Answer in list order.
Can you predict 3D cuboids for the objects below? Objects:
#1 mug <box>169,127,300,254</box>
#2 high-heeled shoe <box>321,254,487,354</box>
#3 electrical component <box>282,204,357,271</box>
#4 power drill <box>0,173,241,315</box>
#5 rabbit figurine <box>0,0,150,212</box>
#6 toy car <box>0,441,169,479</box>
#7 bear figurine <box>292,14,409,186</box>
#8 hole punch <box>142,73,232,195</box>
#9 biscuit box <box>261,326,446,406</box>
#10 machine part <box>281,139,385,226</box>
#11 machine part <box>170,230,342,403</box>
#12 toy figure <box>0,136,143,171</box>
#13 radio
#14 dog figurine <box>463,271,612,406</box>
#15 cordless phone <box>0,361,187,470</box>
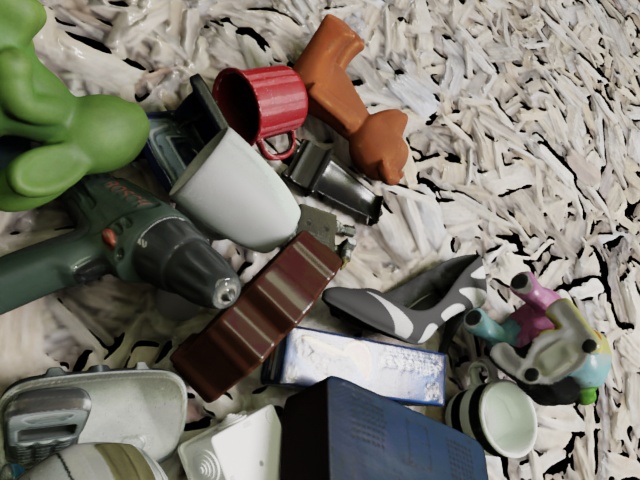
[{"bbox_3d":[-0.080,-0.031,0.499,0.107,0.109,0.081,40,32,-19],"label":"mug"},{"bbox_3d":[0.115,0.051,0.644,0.248,0.086,0.145,27,79,-38],"label":"high-heeled shoe"},{"bbox_3d":[-0.002,-0.003,0.637,0.102,0.045,0.078,23,62,-19],"label":"electrical component"},{"bbox_3d":[-0.202,0.028,0.438,0.207,0.085,0.232,-35,47,-19],"label":"power drill"},{"bbox_3d":[-0.228,-0.104,0.446,0.170,0.121,0.159,24,66,-32],"label":"rabbit figurine"},{"bbox_3d":[-0.154,0.191,0.361,0.161,0.103,0.109,15,17,-49],"label":"toy car"},{"bbox_3d":[0.055,-0.167,0.682,0.196,0.132,0.120,41,18,6],"label":"bear figurine"},{"bbox_3d":[-0.132,-0.099,0.578,0.092,0.116,0.142,-33,87,0],"label":"hole punch"},{"bbox_3d":[0.042,0.140,0.588,0.202,0.059,0.063,15,71,-23],"label":"biscuit box"},{"bbox_3d":[0.022,-0.069,0.684,0.139,0.039,0.084,34,52,-11],"label":"machine part"},{"bbox_3d":[-0.058,0.066,0.501,0.056,0.179,0.179,45,56,-3],"label":"machine part"},{"bbox_3d":[-0.240,-0.089,0.538,0.154,0.058,0.064,-21,121,-35],"label":"toy figure"},{"bbox_3d":[0.071,0.234,0.522,0.229,0.073,0.131,30,41,-26],"label":"radio"},{"bbox_3d":[0.290,0.140,0.662,0.219,0.108,0.192,36,12,-38],"label":"dog figurine"},{"bbox_3d":[-0.166,0.129,0.408,0.146,0.184,0.089,3,64,-28],"label":"cordless phone"}]
